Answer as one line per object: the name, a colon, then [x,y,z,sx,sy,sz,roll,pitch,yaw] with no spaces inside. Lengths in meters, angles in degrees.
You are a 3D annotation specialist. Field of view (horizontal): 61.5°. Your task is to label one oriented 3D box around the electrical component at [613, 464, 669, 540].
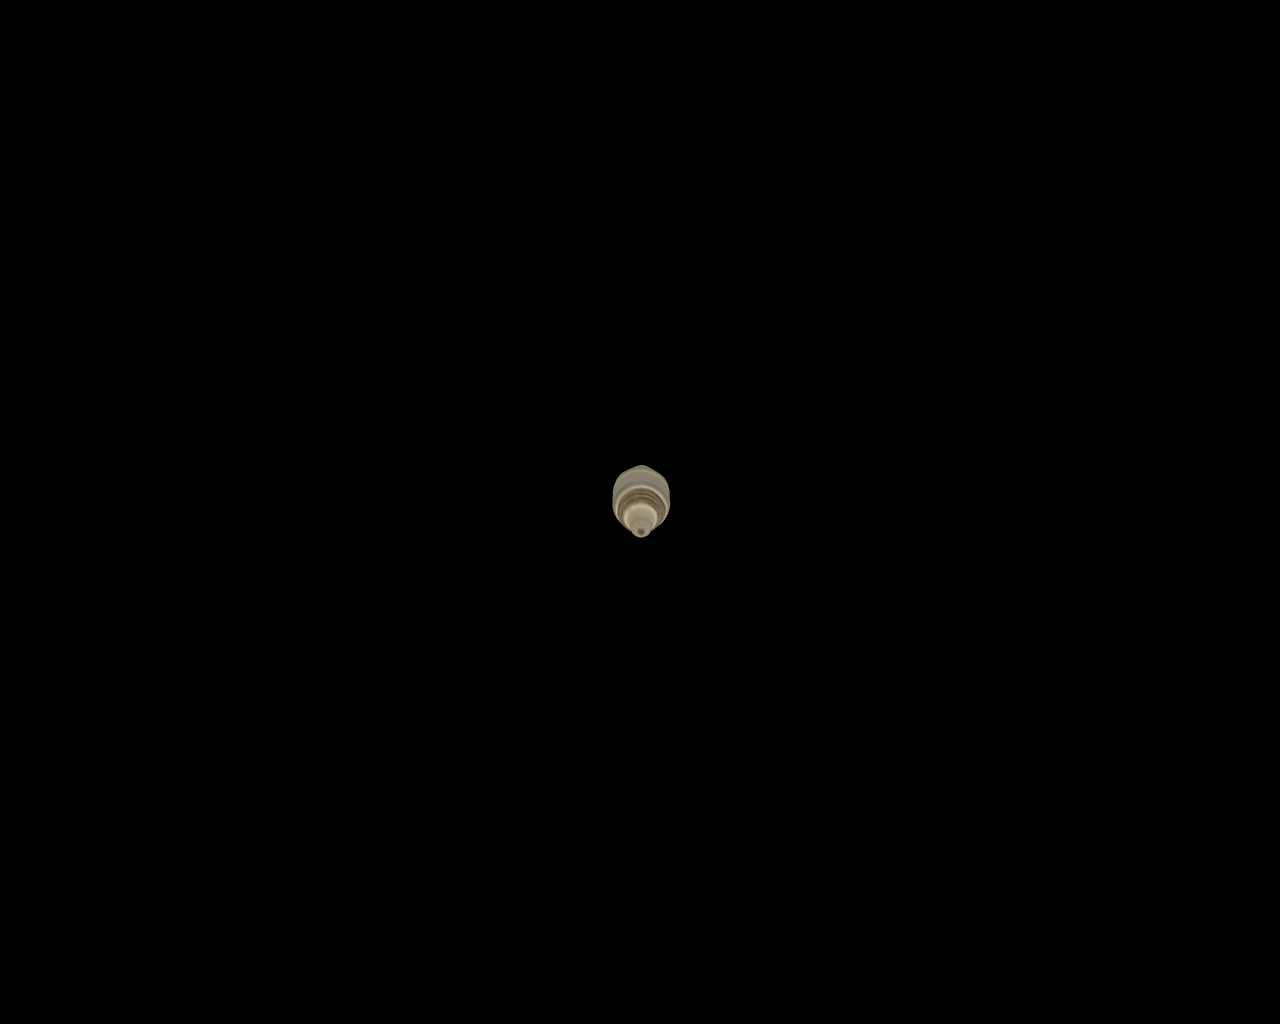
electrical component: [0.001,-0.003,0.650,0.035,0.035,0.061,0,28,0]
